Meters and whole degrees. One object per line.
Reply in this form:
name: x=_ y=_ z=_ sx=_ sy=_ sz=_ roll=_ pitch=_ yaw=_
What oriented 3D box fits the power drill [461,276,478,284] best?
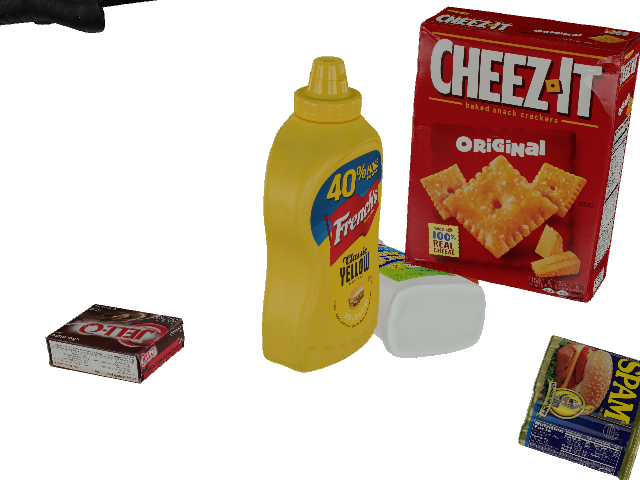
power drill: x=0.084 y=0.055 z=1.227 sx=0.187 sy=0.057 sz=0.184 roll=-1 pitch=28 yaw=-1

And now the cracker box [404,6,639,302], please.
cracker box: x=0.159 y=-0.069 z=0.868 sx=0.164 sy=0.214 sz=0.072 roll=13 pitch=28 yaw=23

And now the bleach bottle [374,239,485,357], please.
bleach bottle: x=0.051 y=0.038 z=1.023 sx=0.102 sy=0.068 sz=0.251 roll=-3 pitch=15 yaw=-25

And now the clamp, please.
clamp: x=-0.194 y=-0.184 z=0.798 sx=0.172 sy=0.039 sz=0.120 roll=12 pitch=24 yaw=28

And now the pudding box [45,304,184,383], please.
pudding box: x=-0.211 y=0.105 z=1.102 sx=0.114 sy=0.039 sz=0.089 roll=5 pitch=21 yaw=22

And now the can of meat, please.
can of meat: x=0.206 y=0.126 z=0.819 sx=0.084 sy=0.057 sz=0.102 roll=16 pitch=40 yaw=17

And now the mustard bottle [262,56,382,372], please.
mustard bottle: x=0.003 y=-0.020 z=0.670 sx=0.058 sy=0.192 sz=0.096 roll=17 pitch=29 yaw=33
